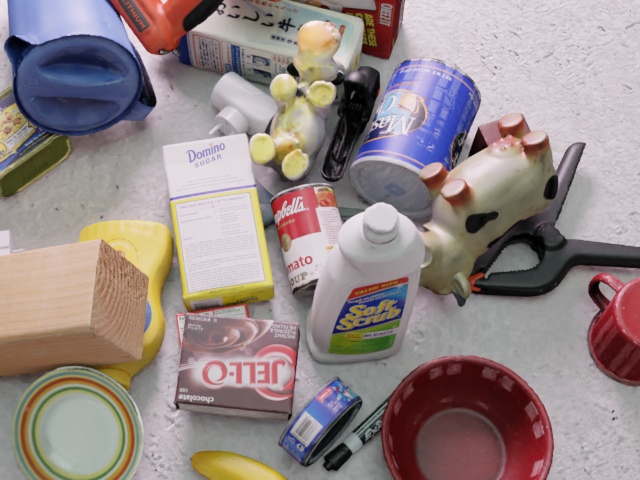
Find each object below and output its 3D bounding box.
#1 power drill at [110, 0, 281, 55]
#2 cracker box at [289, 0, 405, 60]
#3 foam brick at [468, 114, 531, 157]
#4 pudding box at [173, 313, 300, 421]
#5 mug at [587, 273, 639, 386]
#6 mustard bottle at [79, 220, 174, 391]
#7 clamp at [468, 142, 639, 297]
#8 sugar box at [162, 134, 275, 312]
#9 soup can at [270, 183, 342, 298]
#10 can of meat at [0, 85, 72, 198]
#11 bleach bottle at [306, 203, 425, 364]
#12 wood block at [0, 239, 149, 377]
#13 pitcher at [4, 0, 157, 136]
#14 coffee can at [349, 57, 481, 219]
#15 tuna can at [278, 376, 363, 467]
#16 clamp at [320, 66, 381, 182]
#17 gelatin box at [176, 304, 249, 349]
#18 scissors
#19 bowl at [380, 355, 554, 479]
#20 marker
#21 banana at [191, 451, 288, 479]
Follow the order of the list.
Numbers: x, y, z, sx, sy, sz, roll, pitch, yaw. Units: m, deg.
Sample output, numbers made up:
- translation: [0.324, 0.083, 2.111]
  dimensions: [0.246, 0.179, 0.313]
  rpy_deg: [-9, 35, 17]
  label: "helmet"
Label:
- translation: [-0.137, -0.296, 1.115]
  dimensions: [0.188, 0.057, 0.184]
  rpy_deg: [-31, 99, 21]
  label: "power drill"
- translation: [-0.009, -0.303, 1.200]
  dimensions: [0.214, 0.164, 0.072]
  rpy_deg: [17, 66, 8]
  label: "cracker box"
- translation: [0.196, -0.088, 1.144]
  dimensions: [0.051, 0.078, 0.053]
  rpy_deg: [-15, 65, -10]
  label: "foam brick"
- translation: [-0.078, 0.122, 1.020]
  dimensions: [0.113, 0.039, 0.090]
  rpy_deg: [4, 66, 0]
  label: "pudding box"
- translation: [0.313, 0.079, 1.058]
  dimensions: [0.093, 0.081, 0.117]
  rpy_deg: [-32, 68, -16]
  label: "mug"
- translation: [-0.202, 0.076, 1.065]
  dimensions: [0.096, 0.058, 0.191]
  rpy_deg: [-1, 63, 6]
  label: "mustard bottle"
- translation: [0.239, -0.009, 1.126]
  dimensions: [0.210, 0.036, 0.164]
  rpy_deg: [-21, 66, -8]
  label: "clamp"
- translation: [-0.106, -0.019, 1.105]
  dimensions: [0.093, 0.048, 0.176]
  rpy_deg: [-9, 66, -4]
  label: "sugar box"
- translation: [-0.007, 0.001, 1.091]
  dimensions: [0.068, 0.068, 0.102]
  rpy_deg: [-12, 75, -7]
  label: "soup can"
- translation: [-0.333, -0.106, 1.156]
  dimensions: [0.102, 0.057, 0.084]
  rpy_deg: [-40, 73, -18]
  label: "can of meat"
- translation: [0.039, 0.039, 0.979]
  dimensions: [0.102, 0.251, 0.068]
  rpy_deg: [-4, 63, -3]
  label: "bleach bottle"
- translation: [-0.276, 0.070, 1.008]
  dimensions: [0.206, 0.090, 0.090]
  rpy_deg: [-9, 62, 20]
  label: "wood block"
- translation: [-0.272, -0.234, 1.173]
  dimensions: [0.145, 0.149, 0.243]
  rpy_deg: [-13, 50, -10]
  label: "pitcher"
- translation: [0.102, -0.108, 1.138]
  dimensions: [0.103, 0.103, 0.140]
  rpy_deg: [20, 64, 9]
  label: "coffee can"
- translation: [0.001, 0.172, 1.005]
  dimensions: [0.034, 0.086, 0.086]
  rpy_deg: [40, 69, 16]
  label: "tuna can"
- translation: [0.040, -0.149, 1.142]
  dimensions: [0.039, 0.120, 0.171]
  rpy_deg: [21, 35, 0]
  label: "clamp"
- translation: [-0.101, 0.112, 1.064]
  dimensions: [0.073, 0.030, 0.089]
  rpy_deg: [-10, 66, -6]
  label: "gelatin box"
- translation: [-0.037, -0.046, 1.152]
  dimensions: [0.201, 0.016, 0.096]
  rpy_deg: [-12, 67, -7]
  label: "scissors"
- translation: [0.136, 0.194, 1.012]
  dimensions: [0.162, 0.055, 0.162]
  rpy_deg: [0, 63, -1]
  label: "bowl"
- translation: [0.049, 0.181, 1.037]
  dimensions: [0.121, 0.020, 0.020]
  rpy_deg: [-40, 70, -19]
  label: "marker"
- translation: [-0.038, 0.258, 0.987]
  dimensions: [0.069, 0.037, 0.198]
  rpy_deg: [-34, 69, -18]
  label: "banana"
